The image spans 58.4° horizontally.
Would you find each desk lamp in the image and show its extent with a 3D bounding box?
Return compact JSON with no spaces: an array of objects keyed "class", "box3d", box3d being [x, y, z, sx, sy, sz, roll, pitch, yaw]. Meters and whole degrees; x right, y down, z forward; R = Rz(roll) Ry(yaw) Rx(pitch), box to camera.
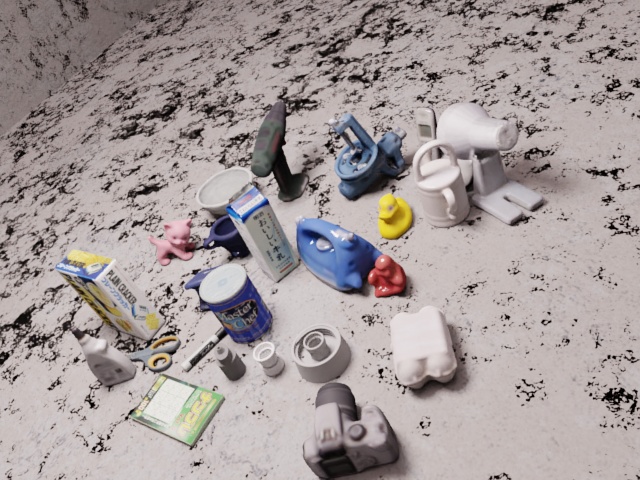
[{"class":"desk lamp","box3d":[0.354,-0.173,1.198,0.118,0.214,0.202,-34,40,-11]}]

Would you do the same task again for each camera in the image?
[{"class":"camera","box3d":[0.041,0.293,0.927,0.143,0.101,0.136,-17,40,10]}]

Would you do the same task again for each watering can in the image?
[{"class":"watering can","box3d":[0.249,-0.132,1.222,0.101,0.194,0.172,-36,40,-13]}]

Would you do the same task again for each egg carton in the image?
[{"class":"egg carton","box3d":[0.178,0.185,1.002,0.107,0.070,0.150,-16,40,11]}]

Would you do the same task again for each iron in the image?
[{"class":"iron","box3d":[0.011,0.004,1.235,0.257,0.142,0.119,23,59,43]}]

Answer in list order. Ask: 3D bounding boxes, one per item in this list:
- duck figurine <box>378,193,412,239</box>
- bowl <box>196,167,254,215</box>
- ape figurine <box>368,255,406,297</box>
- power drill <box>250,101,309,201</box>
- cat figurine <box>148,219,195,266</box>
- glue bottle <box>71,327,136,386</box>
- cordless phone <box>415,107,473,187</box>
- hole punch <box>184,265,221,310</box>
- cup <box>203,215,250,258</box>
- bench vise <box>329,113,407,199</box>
[{"class":"duck figurine","box3d":[0.160,-0.066,1.280,0.077,0.086,0.105,5,48,32]},{"class":"bowl","box3d":[-0.247,-0.121,1.565,0.167,0.075,0.167,-14,40,13]},{"class":"ape figurine","box3d":[0.134,0.066,1.141,0.076,0.092,0.077,-41,41,-18]},{"class":"power drill","box3d":[-0.104,-0.217,1.491,0.075,0.209,0.230,-4,43,24]},{"class":"cat figurine","box3d":[-0.377,-0.005,1.468,0.127,0.118,0.067,-14,40,13]},{"class":"glue bottle","box3d":[-0.461,0.238,1.194,0.078,0.173,0.037,-18,39,8]},{"class":"cordless phone","box3d":[0.284,-0.213,1.302,0.147,0.185,0.094,14,53,38]},{"class":"hole punch","box3d":[-0.244,0.093,1.309,0.108,0.091,0.101,-14,40,13]},{"class":"cup","box3d":[-0.218,0.005,1.391,0.118,0.095,0.091,-37,40,-14]},{"class":"bench vise","box3d":[0.105,-0.233,1.391,0.121,0.220,0.208,22,58,42]}]
